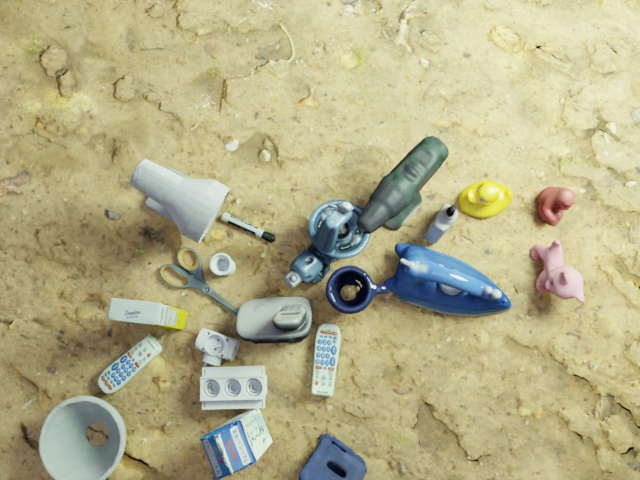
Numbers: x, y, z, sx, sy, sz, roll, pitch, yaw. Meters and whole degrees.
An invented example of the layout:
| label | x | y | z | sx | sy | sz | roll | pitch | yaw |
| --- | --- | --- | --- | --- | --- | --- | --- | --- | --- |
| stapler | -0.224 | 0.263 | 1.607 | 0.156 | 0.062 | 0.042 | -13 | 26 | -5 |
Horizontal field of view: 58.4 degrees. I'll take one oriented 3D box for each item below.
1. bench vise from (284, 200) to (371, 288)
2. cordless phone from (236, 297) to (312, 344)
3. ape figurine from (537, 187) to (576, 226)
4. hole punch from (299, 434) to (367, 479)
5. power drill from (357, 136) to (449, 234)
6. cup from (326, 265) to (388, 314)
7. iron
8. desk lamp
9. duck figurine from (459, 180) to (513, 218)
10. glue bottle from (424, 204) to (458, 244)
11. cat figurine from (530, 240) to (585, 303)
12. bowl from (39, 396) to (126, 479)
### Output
| label | x | y | z | sx | sy | sz | roll | pitch | yaw |
| --- | --- | --- | --- | --- | --- | --- | --- | --- | --- |
| bench vise | 0.021 | 0.009 | 1.071 | 0.121 | 0.220 | 0.207 | 25 | 83 | 7 |
| cordless phone | -0.090 | 0.149 | 1.071 | 0.147 | 0.185 | 0.094 | -6 | 80 | 2 |
| ape figurine | 0.471 | -0.076 | 1.128 | 0.078 | 0.092 | 0.076 | -25 | 80 | -1 |
| hole punch | 0.024 | 0.430 | 1.067 | 0.108 | 0.091 | 0.101 | 34 | 84 | 8 |
| power drill | 0.150 | -0.086 | 1.086 | 0.075 | 0.208 | 0.230 | 39 | 85 | 8 |
| cup | 0.072 | 0.099 | 1.117 | 0.117 | 0.095 | 0.092 | -2 | 80 | 3 |
| iron | 0.257 | 0.082 | 1.087 | 0.258 | 0.141 | 0.119 | 17 | 82 | 6 |
| desk lamp | -0.265 | -0.077 | 1.103 | 0.203 | 0.213 | 0.118 | 28 | 83 | 7 |
| duck figurine | 0.335 | -0.089 | 1.139 | 0.104 | 0.086 | 0.077 | -6 | 80 | 2 |
| glue bottle | 0.238 | -0.040 | 1.092 | 0.037 | 0.173 | 0.078 | 33 | 84 | 8 |
| cat figurine | 0.458 | 0.061 | 1.093 | 0.067 | 0.118 | 0.128 | -8 | 80 | 2 |
| bowl | -0.445 | 0.384 | 1.107 | 0.167 | 0.075 | 0.167 | 0 | 81 | 3 |
